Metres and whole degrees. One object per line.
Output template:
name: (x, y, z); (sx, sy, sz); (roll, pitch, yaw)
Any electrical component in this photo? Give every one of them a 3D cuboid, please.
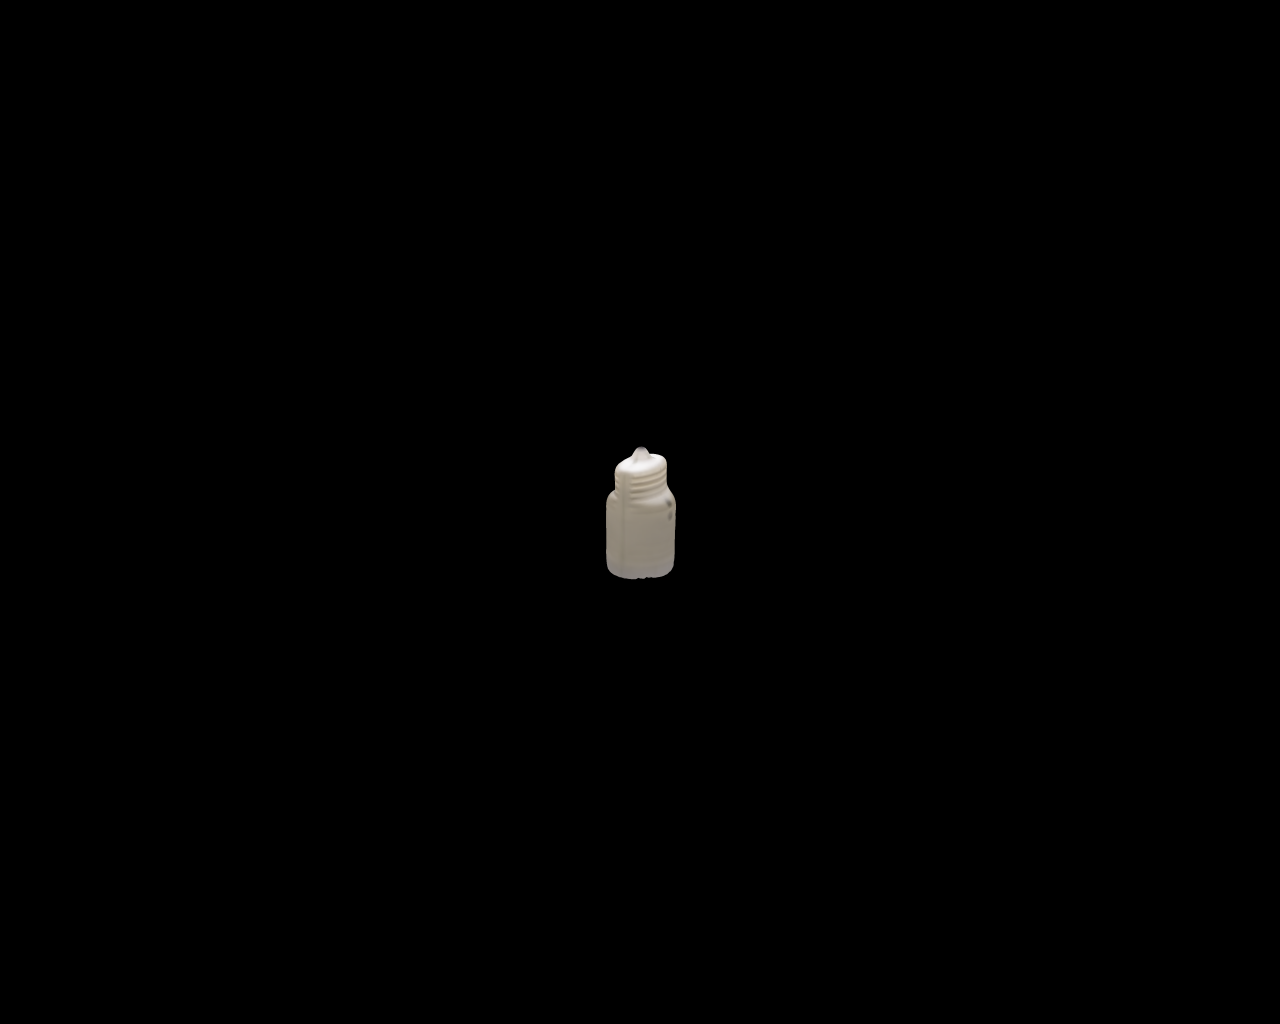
electrical component: (0.001, -0.003, 0.650); (0.043, 0.080, 0.043); (0, 21, 0)
